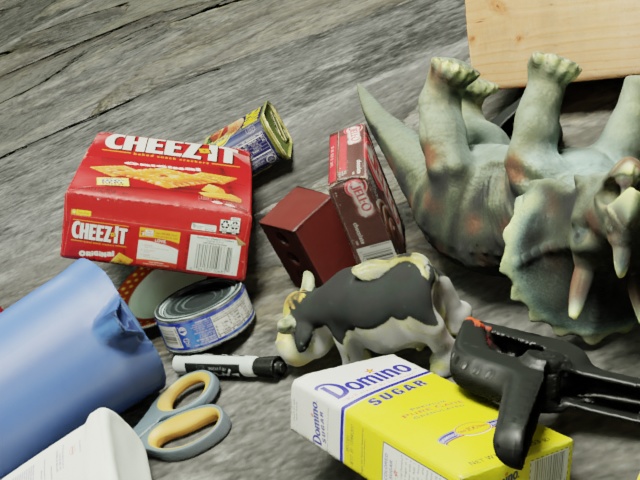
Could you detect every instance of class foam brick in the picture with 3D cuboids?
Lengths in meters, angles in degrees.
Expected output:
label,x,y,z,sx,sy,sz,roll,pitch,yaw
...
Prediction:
label,x,y,z,sx,sy,sz,roll,pitch,yaw
foam brick,-0.006,0.001,0.935,0.051,0.078,0.053,-42,32,-22

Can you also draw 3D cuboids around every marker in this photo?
label,x,y,z,sx,sy,sz,roll,pitch,yaw
marker,-0.076,0.106,0.897,0.121,0.020,0.020,-3,39,39

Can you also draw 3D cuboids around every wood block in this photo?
label,x,y,z,sx,sy,sz,roll,pitch,yaw
wood block,0.244,-0.188,0.959,0.207,0.090,0.090,0,10,42

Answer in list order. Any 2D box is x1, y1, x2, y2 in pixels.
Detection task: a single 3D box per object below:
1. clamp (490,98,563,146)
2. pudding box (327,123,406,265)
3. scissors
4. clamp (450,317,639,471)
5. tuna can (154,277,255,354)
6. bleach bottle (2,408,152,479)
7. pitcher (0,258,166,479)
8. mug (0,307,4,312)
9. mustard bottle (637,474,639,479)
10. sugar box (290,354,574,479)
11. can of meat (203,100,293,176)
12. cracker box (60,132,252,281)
label,x,y,z,sx,sy,sz,roll,pitch,yaw
clamp,0.170,-0.066,0.921,0.120,0.039,0.171,12,57,41
pudding box,0.040,-0.028,0.901,0.039,0.113,0.090,-14,33,12
scissors,-0.161,0.161,0.890,0.202,0.016,0.096,-16,35,22
clamp,0.152,0.090,0.667,0.164,0.036,0.210,1,11,-13
tuna can,-0.103,0.065,0.948,0.086,0.034,0.086,-18,19,6
bleach bottle,-0.248,0.232,0.812,0.251,0.068,0.102,-30,39,6
pitcher,-0.261,0.132,0.881,0.242,0.149,0.145,-33,47,-24
mug,-0.319,0.119,1.030,0.093,0.081,0.117,-37,30,-12
mustard bottle,0.240,0.155,0.498,0.192,0.058,0.096,7,65,46
sugar box,0.065,0.124,0.683,0.093,0.048,0.176,-9,19,-34
can of meat,-0.080,-0.102,1.166,0.084,0.057,0.102,-29,16,10
cracker box,-0.148,-0.039,1.017,0.164,0.072,0.213,7,20,-6
